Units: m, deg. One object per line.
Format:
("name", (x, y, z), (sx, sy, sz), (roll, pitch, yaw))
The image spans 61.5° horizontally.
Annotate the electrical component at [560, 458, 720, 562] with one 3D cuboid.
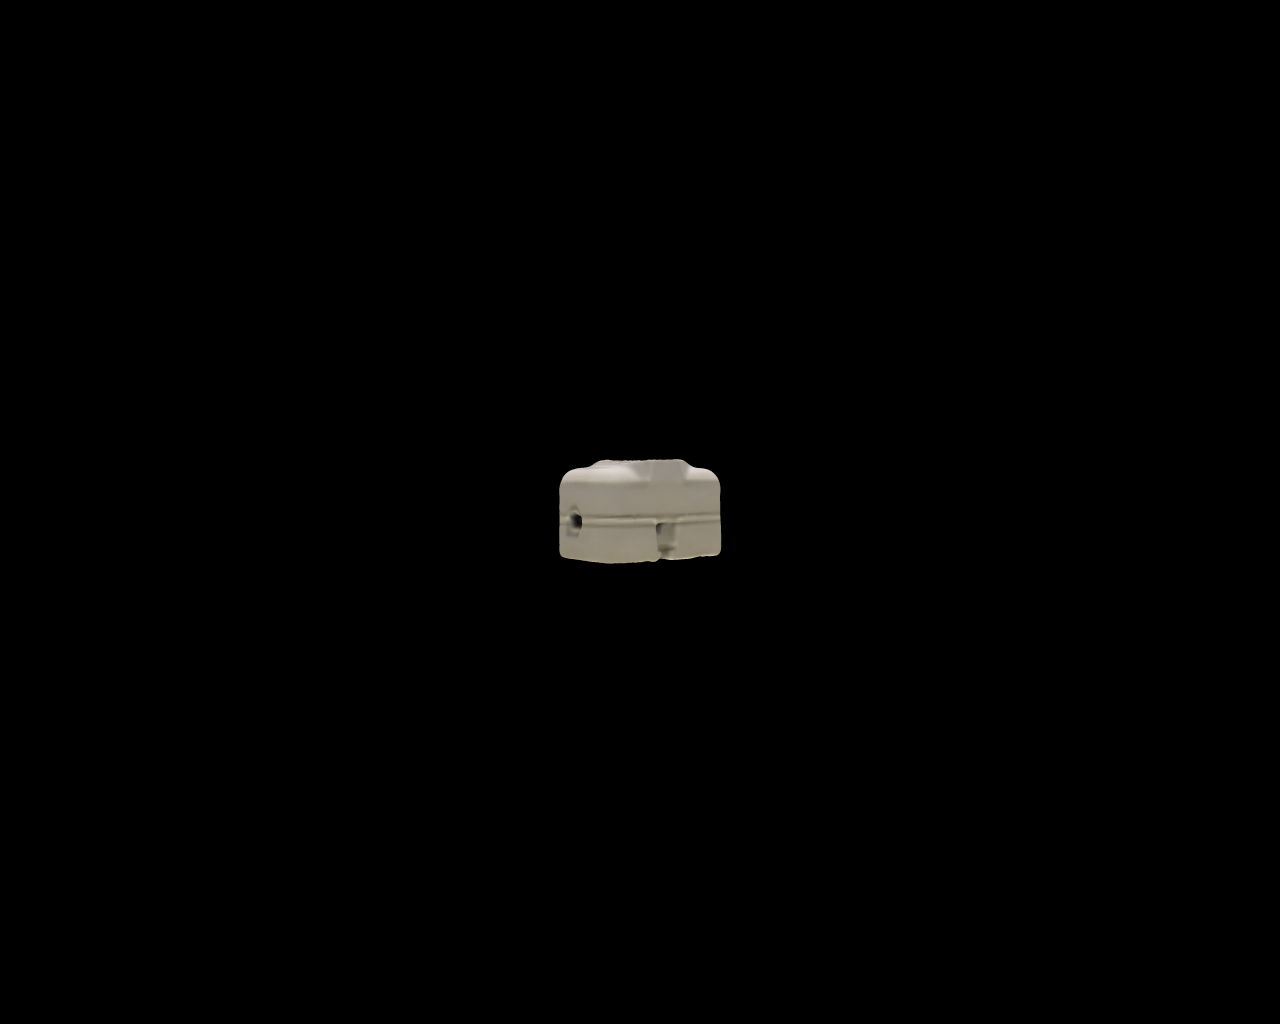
("electrical component", (0.001, -0.003, 0.650), (0.095, 0.059, 0.053), (-1, 3, -34))
